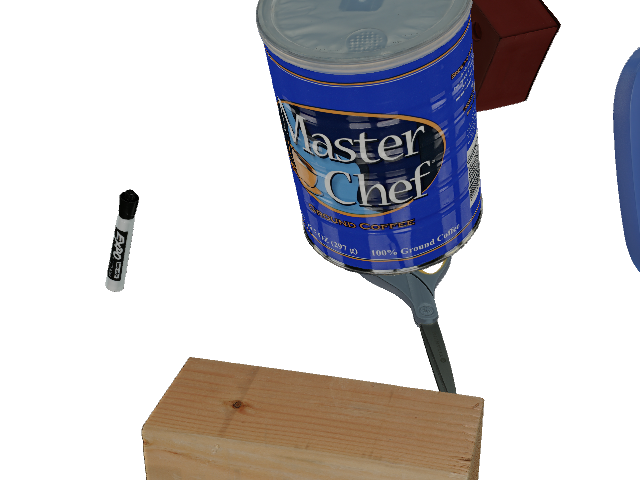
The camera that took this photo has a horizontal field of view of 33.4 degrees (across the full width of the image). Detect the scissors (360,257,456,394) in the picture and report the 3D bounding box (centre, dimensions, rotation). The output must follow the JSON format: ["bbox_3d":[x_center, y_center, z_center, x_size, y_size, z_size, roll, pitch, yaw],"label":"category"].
[{"bbox_3d":[0.065,0.053,0.859,0.096,0.201,0.016,6,-42,3],"label":"scissors"}]

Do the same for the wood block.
[{"bbox_3d":[-0.002,0.148,0.704,0.206,0.090,0.090,7,28,14],"label":"wood block"}]

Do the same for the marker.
[{"bbox_3d":[-0.197,0.000,1.062,0.020,0.121,0.020,11,36,-8],"label":"marker"}]

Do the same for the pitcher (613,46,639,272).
[{"bbox_3d":[0.246,-0.022,0.608,0.149,0.243,0.145,-2,22,16],"label":"pitcher"}]

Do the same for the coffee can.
[{"bbox_3d":[0.030,-0.066,0.550,0.103,0.102,0.140,0,-44,12],"label":"coffee can"}]

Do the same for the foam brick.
[{"bbox_3d":[0.125,-0.138,0.760,0.051,0.053,0.078,-17,-31,-22],"label":"foam brick"}]
